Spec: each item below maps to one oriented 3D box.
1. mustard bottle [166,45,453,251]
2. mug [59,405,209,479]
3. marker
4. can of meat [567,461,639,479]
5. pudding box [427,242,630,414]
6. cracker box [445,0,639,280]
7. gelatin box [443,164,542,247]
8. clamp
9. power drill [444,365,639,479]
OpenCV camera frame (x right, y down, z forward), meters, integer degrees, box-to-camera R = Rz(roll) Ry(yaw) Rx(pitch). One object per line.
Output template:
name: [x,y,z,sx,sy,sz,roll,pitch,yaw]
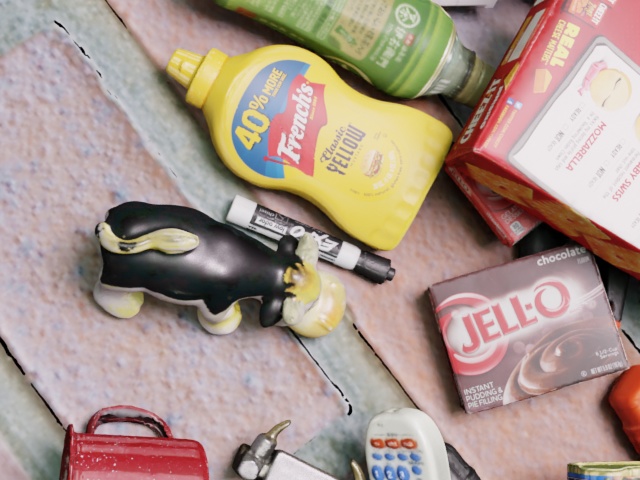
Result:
mustard bottle: [-0.015,-0.076,0.716,0.191,0.058,0.096,28,92,-4]
mug: [-0.114,0.150,0.643,0.081,0.093,0.117,6,41,-16]
marker: [-0.005,0.001,0.724,0.121,0.020,0.020,23,75,-6]
can of meat: [0.202,0.179,0.653,0.102,0.057,0.084,2,81,-11]
pudding box: [0.137,0.058,0.714,0.113,0.039,0.090,-17,85,4]
cracker box: [0.212,-0.068,0.672,0.213,0.072,0.164,30,84,-8]
gelatin box: [0.140,-0.050,0.723,0.089,0.030,0.073,-36,81,-6]
clamp: [0.160,-0.014,0.753,0.120,0.039,0.171,-14,82,2]
power drill: [0.168,0.167,0.707,0.187,0.057,0.184,-36,91,-13]
